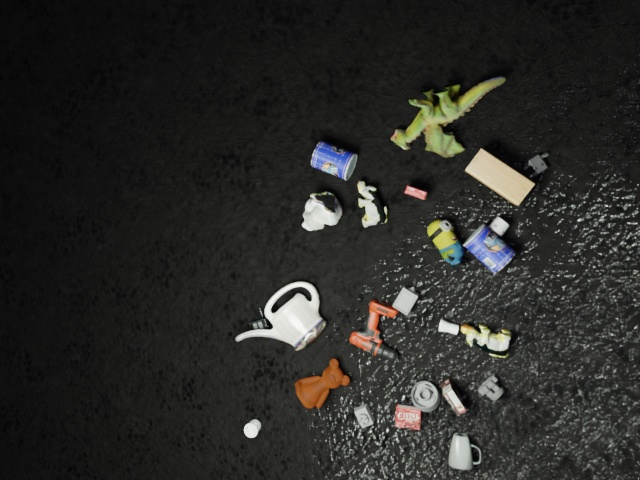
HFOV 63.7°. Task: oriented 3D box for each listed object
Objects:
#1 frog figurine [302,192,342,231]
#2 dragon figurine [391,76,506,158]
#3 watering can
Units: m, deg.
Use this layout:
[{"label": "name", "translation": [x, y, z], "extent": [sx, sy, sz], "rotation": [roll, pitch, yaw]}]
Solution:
[{"label": "frog figurine", "translation": [0.006, -0.095, 1.897], "extent": [0.137, 0.125, 0.156], "rotation": [27, 135, 4]}, {"label": "dragon figurine", "translation": [0.441, -0.408, 1.779], "extent": [0.409, 0.124, 0.240], "rotation": [-7, 107, 17]}, {"label": "watering can", "translation": [-0.127, 0.316, 1.911], "extent": [0.348, 0.103, 0.225], "rotation": [-43, 81, -2]}]
